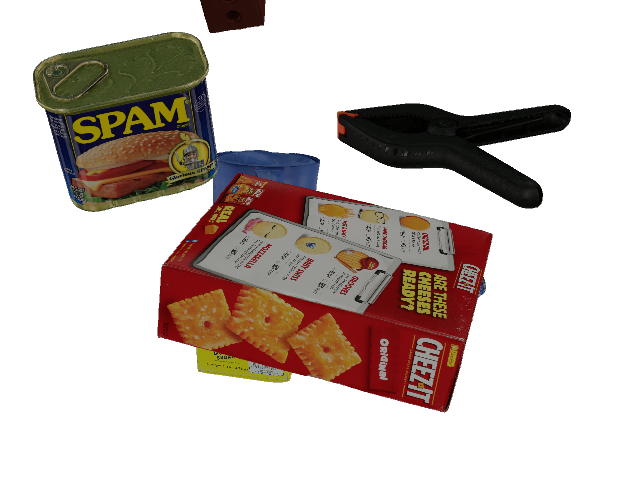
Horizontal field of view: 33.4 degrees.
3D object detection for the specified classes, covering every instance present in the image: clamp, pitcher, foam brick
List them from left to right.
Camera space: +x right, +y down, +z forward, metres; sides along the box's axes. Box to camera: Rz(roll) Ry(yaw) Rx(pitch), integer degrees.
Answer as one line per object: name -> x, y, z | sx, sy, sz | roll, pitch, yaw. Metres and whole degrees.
foam brick -> -0.082, -0.233, 0.956 | 0.053, 0.051, 0.078 | -8, -41, 6
pitcher -> -0.071, 0.013, 1.315 | 0.145, 0.243, 0.148 | 12, 15, 37
clamp -> 0.119, -0.094, 0.961 | 0.210, 0.036, 0.164 | 14, 35, 23

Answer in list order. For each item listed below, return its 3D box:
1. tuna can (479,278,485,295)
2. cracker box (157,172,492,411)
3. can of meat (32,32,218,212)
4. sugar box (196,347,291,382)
tuna can -> 0.157, 0.042, 1.291 | 0.033, 0.086, 0.086 | -40, 15, -19
cracker box -> 0.008, 0.033, 0.793 | 0.214, 0.072, 0.164 | 14, 30, 9
can of meat -> -0.116, -0.071, 0.655 | 0.102, 0.084, 0.057 | -13, 45, -10
sugar box -> -0.048, 0.078, 1.068 | 0.093, 0.048, 0.176 | 6, 26, 16
